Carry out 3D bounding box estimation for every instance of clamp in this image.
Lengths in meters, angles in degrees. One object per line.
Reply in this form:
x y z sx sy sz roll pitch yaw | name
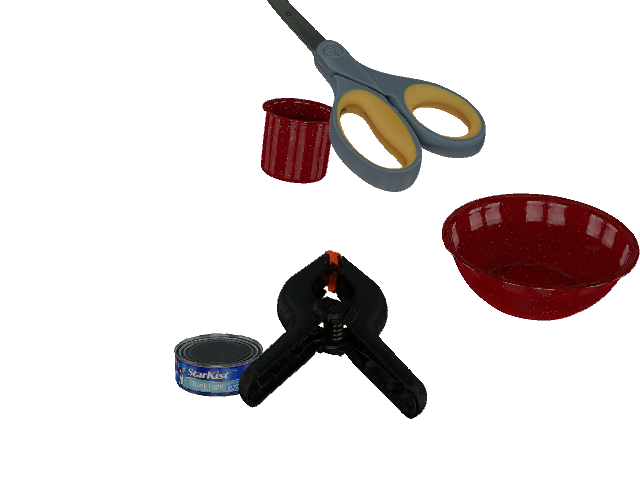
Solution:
0.018 0.065 0.739 0.120 0.039 0.171 14 34 2 | clamp

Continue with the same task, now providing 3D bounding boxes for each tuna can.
-0.099 0.120 1.035 0.086 0.034 0.086 1 15 0 | tuna can

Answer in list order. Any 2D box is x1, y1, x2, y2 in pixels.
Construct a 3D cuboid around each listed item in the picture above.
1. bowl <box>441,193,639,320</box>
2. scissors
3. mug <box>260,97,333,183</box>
0.180 0.020 0.895 0.162 0.055 0.162 1 30 -1 | bowl
0.027 -0.101 0.617 0.096 0.202 0.016 -6 -43 -17 | scissors
-0.023 -0.124 1.302 0.093 0.081 0.117 17 25 20 | mug
